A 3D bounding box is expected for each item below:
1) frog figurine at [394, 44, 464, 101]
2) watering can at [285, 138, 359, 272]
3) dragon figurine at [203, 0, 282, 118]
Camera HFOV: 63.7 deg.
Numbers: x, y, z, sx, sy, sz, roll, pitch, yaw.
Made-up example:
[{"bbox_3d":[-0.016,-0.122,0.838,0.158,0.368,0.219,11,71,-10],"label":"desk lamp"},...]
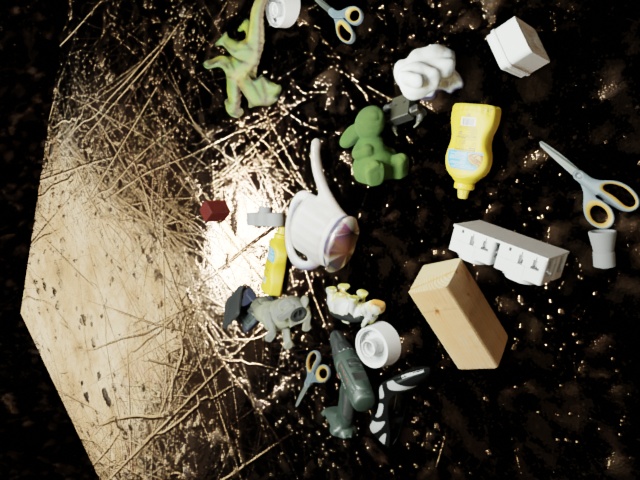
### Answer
[{"bbox_3d":[0.207,-0.347,1.058,0.138,0.160,0.121,20,107,41],"label":"frog figurine"},{"bbox_3d":[0.004,-0.066,1.315,0.227,0.104,0.342,31,116,37],"label":"watering can"},{"bbox_3d":[-0.189,-0.501,1.482,0.243,0.124,0.404,53,134,-1],"label":"dragon figurine"}]
